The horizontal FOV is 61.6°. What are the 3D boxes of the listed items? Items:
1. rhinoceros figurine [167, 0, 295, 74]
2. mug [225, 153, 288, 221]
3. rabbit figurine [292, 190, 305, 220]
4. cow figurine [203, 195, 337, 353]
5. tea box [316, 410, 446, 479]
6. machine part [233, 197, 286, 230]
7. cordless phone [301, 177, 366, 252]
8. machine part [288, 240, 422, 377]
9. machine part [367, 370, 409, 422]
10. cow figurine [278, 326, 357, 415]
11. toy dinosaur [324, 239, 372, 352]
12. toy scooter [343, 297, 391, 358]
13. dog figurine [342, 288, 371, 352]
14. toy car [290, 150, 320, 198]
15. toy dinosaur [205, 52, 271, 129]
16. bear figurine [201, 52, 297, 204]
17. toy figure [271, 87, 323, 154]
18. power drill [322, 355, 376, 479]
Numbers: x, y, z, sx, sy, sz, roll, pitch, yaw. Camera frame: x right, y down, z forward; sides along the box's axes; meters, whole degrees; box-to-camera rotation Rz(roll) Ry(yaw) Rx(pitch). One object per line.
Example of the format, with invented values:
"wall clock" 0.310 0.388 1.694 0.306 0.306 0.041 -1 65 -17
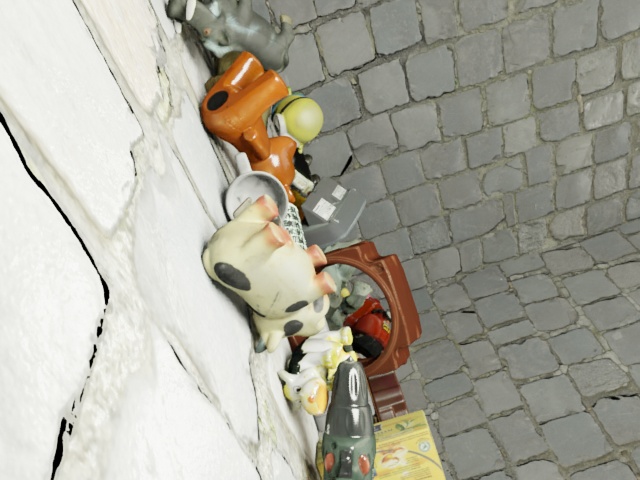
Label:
"rhinoceros figurine" -0.129 -0.310 0.787 0.073 0.190 0.112 2 -104 56
"mug" -0.096 -0.065 0.741 0.109 0.081 0.107 66 -7 -10
"rabbit figurine" -0.062 -0.048 1.092 0.162 0.122 0.173 63 -11 0
"cow figurine" -0.052 0.052 0.588 0.194 0.127 0.086 48 19 -44
"tea box" 0.088 0.325 0.781 0.068 0.170 0.098 -68 141 -84
"machine part" -0.060 0.043 0.694 0.242 0.079 0.079 68 5 -46
"cordless phone" -0.002 -0.002 0.934 0.146 0.089 0.184 -58 175 -50
"machine part" 0.043 0.114 0.846 0.087 0.201 0.201 -15 86 -66
"machine part" 0.127 0.299 0.935 0.179 0.056 0.179 -20 93 -88
"cow figurine" -0.013 0.179 0.736 0.167 0.098 0.068 -37 115 -67
"toy dinosaur" 0.016 0.118 1.127 0.405 0.131 0.192 -82 -166 -47
"toy scooter" 0.101 0.173 1.102 0.075 0.135 0.184 45 -21 -12
"dog figurine" 0.039 0.212 1.273 0.219 0.192 0.108 -44 125 -47
"toy car" -0.049 -0.134 0.988 0.073 0.056 0.202 37 17 -23
"toy dinosaur" -0.133 -0.267 0.943 0.198 0.105 0.471 97 -14 -88
"bear figurine" -0.079 -0.154 0.796 0.195 0.132 0.120 44 3 -45
"toy figure" -0.045 -0.228 0.978 0.082 0.089 0.180 31 19 -18
"power drill" 0.023 0.262 0.586 0.207 0.086 0.231 -50 141 -87
